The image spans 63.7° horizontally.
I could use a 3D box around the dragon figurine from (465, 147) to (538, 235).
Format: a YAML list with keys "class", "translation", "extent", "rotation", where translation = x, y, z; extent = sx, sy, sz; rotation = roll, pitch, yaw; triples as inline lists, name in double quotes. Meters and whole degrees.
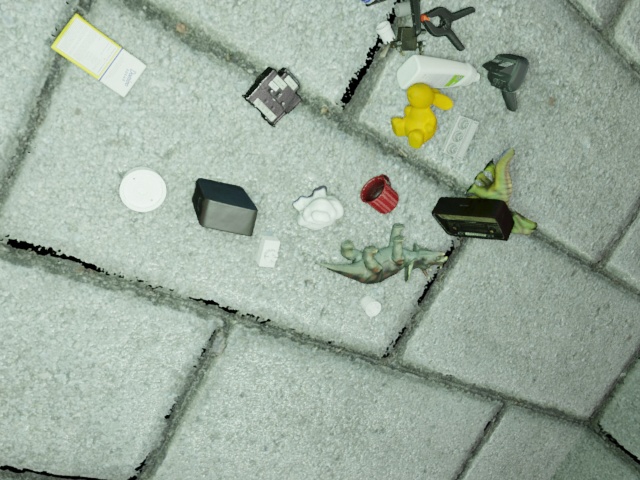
- class: "dragon figurine"
  translation: [0.575, -0.118, 1.594]
  extent: [0.244, 0.405, 0.123]
  rotation: [43, 74, 6]

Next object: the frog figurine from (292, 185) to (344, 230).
- class: "frog figurine"
  translation: [0.004, -0.072, 1.440]
  extent: [0.138, 0.162, 0.120]
  rotation: [-10, 118, -18]
